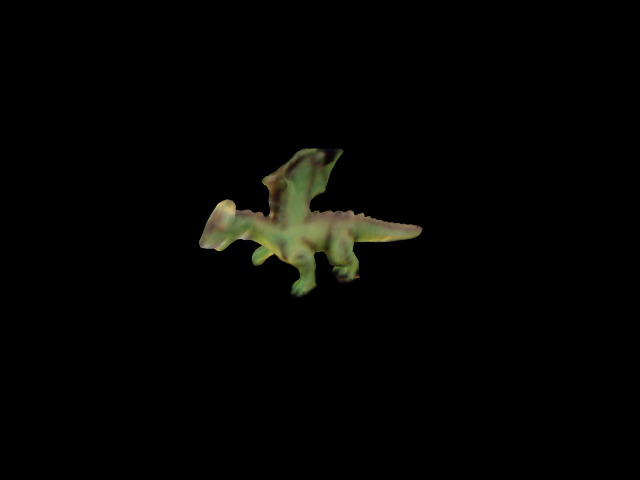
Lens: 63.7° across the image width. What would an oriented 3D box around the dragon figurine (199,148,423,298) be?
[{"bbox_3d":[0.003,-0.043,0.850,0.413,0.237,0.124,-18,46,-19],"label":"dragon figurine"}]
